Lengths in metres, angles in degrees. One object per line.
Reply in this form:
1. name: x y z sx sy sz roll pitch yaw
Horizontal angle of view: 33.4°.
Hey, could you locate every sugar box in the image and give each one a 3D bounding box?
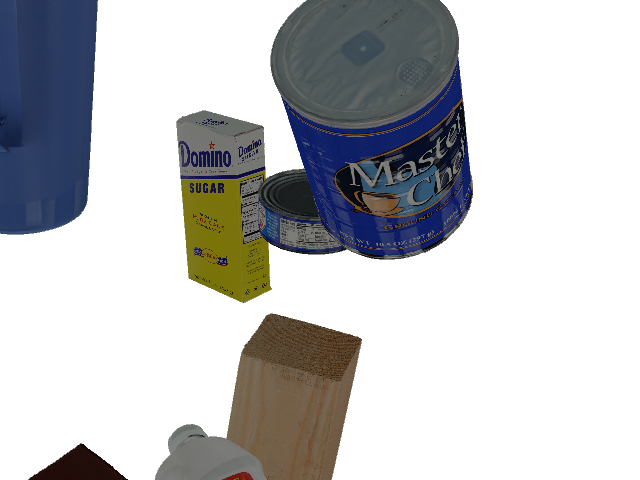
1. sugar box: -0.097 -0.035 1.069 0.093 0.176 0.048 19 33 42

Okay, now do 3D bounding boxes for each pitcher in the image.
1. pitcher: -0.232 -0.127 0.797 0.145 0.243 0.148 26 33 35

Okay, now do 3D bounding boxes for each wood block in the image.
1. wood block: -0.033 0.183 0.952 0.090 0.206 0.090 15 23 9

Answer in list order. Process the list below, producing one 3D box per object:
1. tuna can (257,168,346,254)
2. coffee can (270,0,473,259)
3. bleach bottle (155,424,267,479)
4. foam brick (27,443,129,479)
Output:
1. tuna can: -0.006 -0.023 0.828 0.086 0.034 0.086 2 28 -1
2. coffee can: 0.035 -0.068 0.631 0.103 0.102 0.140 0 -32 12
3. bleach bottle: -0.063 0.213 0.715 0.102 0.068 0.251 -15 34 -17
4. foam brick: -0.096 0.138 0.461 0.078 0.051 0.052 27 45 34
